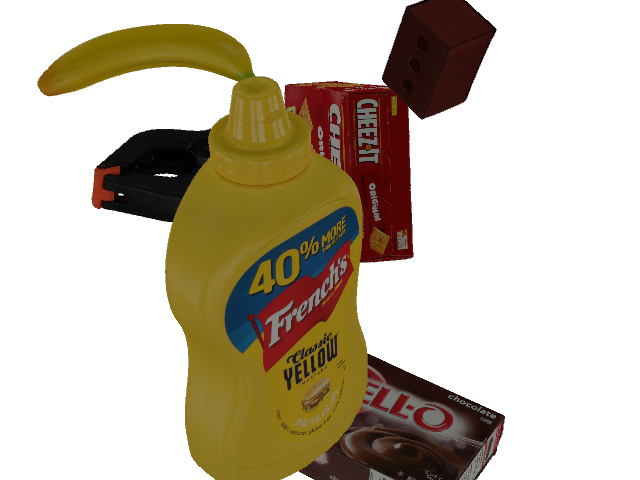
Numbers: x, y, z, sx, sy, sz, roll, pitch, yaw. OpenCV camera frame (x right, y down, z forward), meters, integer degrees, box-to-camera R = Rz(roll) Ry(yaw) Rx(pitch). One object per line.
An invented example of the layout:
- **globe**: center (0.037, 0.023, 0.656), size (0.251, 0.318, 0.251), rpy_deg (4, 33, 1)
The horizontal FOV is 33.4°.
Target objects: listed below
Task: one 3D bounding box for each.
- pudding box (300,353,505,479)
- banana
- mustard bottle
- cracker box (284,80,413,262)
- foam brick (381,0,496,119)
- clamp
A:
- **pudding box**: center (0.043, 0.121, 0.656), size (0.114, 0.039, 0.089), rpy_deg (24, 38, 23)
- **banana**: center (-0.147, -0.159, 0.938), size (0.197, 0.069, 0.037), rpy_deg (-1, -34, -4)
- **mustard bottle**: center (-0.022, 0.017, 0.466), size (0.096, 0.192, 0.058), rpy_deg (-31, 45, -32)
- **cracker box**: center (0.024, -0.077, 1.091), size (0.072, 0.164, 0.214), rpy_deg (-6, 12, -15)
- **foam brick**: center (0.090, -0.142, 0.821), size (0.051, 0.053, 0.078), rpy_deg (-27, -27, -30)
- **clamp**: center (-0.076, -0.057, 0.730), size (0.171, 0.039, 0.120), rpy_deg (-4, 38, -24)
